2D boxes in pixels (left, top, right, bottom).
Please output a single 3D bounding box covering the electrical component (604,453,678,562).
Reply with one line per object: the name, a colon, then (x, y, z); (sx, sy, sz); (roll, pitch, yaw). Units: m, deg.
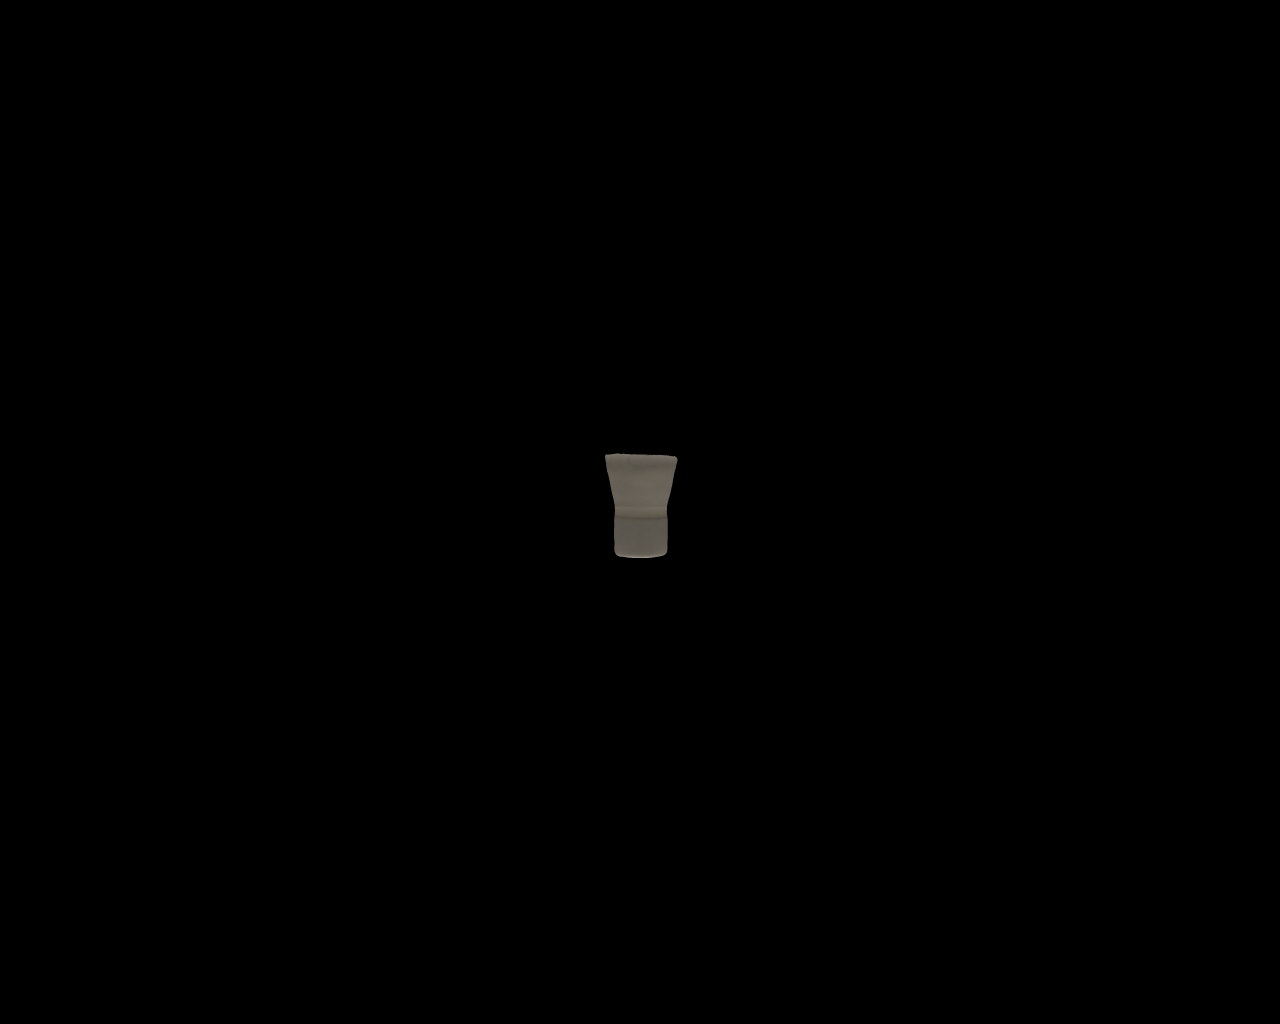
electrical component: (0.001, -0.003, 0.650); (0.044, 0.065, 0.044); (0, 4, 0)
